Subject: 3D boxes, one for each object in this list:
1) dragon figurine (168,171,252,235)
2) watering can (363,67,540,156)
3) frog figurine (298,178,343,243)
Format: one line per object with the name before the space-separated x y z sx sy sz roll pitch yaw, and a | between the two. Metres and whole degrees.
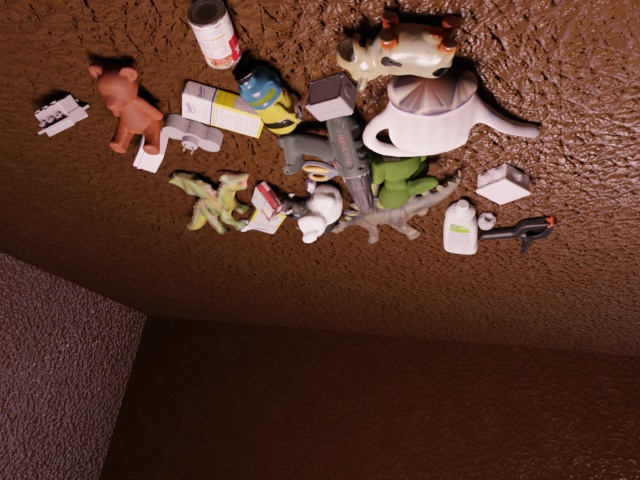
dragon figurine | -0.346 -0.125 1.540 0.408 0.125 0.239 -10 133 37
watering can | 0.251 -0.235 0.966 0.347 0.106 0.220 -7 156 6
frog figurine | 0.004 -0.069 1.370 0.122 0.163 0.134 11 137 -14
